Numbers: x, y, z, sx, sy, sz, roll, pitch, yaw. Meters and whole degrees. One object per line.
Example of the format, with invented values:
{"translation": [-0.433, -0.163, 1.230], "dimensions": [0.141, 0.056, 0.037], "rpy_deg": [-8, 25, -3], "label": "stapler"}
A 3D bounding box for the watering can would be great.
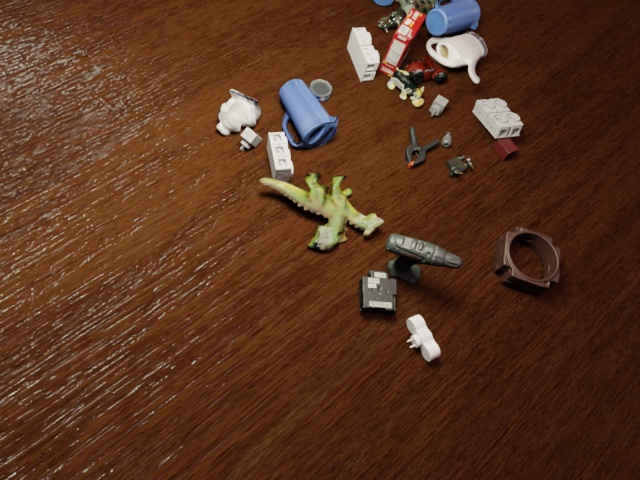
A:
{"translation": [0.593, -0.752, 2.110], "dimensions": [0.226, 0.101, 0.354], "rpy_deg": [-25, 54, -20], "label": "watering can"}

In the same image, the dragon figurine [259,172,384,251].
{"translation": [0.005, -0.085, 1.683], "dimensions": [0.410, 0.120, 0.246], "rpy_deg": [1, 71, -9], "label": "dragon figurine"}

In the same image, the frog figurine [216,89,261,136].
{"translation": [-0.290, -0.436, 1.821], "dimensions": [0.137, 0.124, 0.158], "rpy_deg": [25, 98, -7], "label": "frog figurine"}
